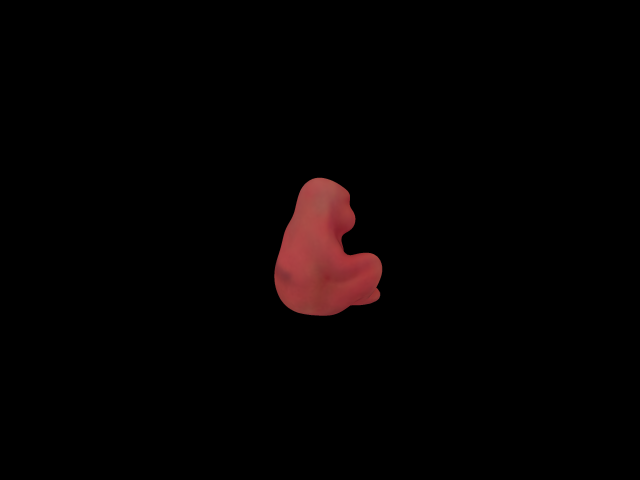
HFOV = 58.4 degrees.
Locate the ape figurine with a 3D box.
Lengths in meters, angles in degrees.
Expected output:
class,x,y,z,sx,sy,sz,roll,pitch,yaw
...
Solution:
class,x,y,z,sx,sy,sz,roll,pitch,yaw
ape figurine,0.004,0.001,0.400,0.076,0.092,0.077,-10,28,-20
